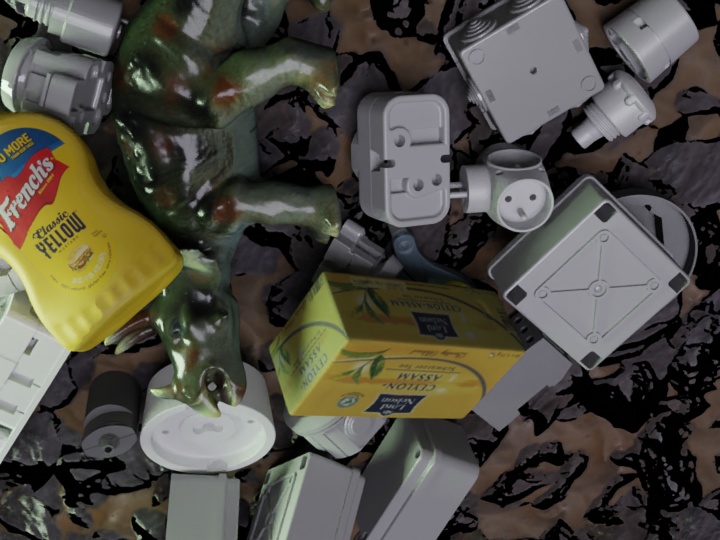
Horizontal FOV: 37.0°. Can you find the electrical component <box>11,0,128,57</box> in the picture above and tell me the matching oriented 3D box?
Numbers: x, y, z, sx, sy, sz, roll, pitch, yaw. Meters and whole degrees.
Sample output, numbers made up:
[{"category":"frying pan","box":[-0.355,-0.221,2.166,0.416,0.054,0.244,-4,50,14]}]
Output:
[{"category":"electrical component","box":[-0.200,-0.176,0.741,0.078,0.040,0.040,17,113,-17]}]

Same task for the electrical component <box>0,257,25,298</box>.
[{"category":"electrical component","box":[-0.245,-0.026,0.780,0.059,0.095,0.053,-18,118,1]}]

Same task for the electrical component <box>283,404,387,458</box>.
[{"category":"electrical component","box":[-0.019,0.112,0.894,0.080,0.080,0.051,-36,121,10]}]

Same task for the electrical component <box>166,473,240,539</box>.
[{"category":"electrical component","box":[-0.135,0.227,0.914,0.057,0.078,0.113,4,146,-8]}]

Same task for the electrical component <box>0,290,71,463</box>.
[{"category":"electrical component","box":[-0.285,0.087,0.826,0.060,0.105,0.186,29,109,-21]}]

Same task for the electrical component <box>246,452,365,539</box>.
[{"category":"electrical component","box":[-0.052,0.218,0.904,0.056,0.108,0.109,24,153,-16]}]

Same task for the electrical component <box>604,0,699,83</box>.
[{"category":"electrical component","box":[0.217,-0.175,0.798,0.047,0.055,0.055,-39,116,7]}]

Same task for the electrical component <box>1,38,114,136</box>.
[{"category":"electrical component","box":[-0.211,-0.128,0.748,0.057,0.078,0.058,19,102,4]}]

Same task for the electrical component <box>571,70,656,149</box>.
[{"category":"electrical component","box":[0.192,-0.119,0.828,0.062,0.048,0.048,-39,116,19]}]

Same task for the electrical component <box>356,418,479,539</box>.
[{"category":"electrical component","box":[0.045,0.186,0.942,0.057,0.078,0.113,22,111,-21]}]

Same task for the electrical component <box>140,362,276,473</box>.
[{"category":"electrical component","box":[-0.125,0.113,0.883,0.108,0.060,0.108,-5,140,-4]}]

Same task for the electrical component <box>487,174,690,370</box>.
[{"category":"electrical component","box":[0.174,0.002,0.824,0.109,0.056,0.109,39,106,-24]}]

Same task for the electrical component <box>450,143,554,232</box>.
[{"category":"electrical component","box":[0.099,-0.063,0.823,0.079,0.077,0.044,-4,117,-6]}]

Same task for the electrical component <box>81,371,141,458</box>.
[{"category":"electrical component","box":[-0.201,0.121,0.869,0.043,0.081,0.043,-3,117,-7]}]

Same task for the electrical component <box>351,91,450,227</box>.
[{"category":"electrical component","box":[0.030,-0.084,0.802,0.054,0.059,0.095,-7,105,-23]}]

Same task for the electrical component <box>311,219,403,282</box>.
[{"category":"electrical component","box":[0.000,0.000,0.848,0.055,0.048,0.066,32,120,5]}]

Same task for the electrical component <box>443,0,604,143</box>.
[{"category":"electrical component","box":[0.123,-0.154,0.797,0.100,0.048,0.099,-30,117,7]}]
